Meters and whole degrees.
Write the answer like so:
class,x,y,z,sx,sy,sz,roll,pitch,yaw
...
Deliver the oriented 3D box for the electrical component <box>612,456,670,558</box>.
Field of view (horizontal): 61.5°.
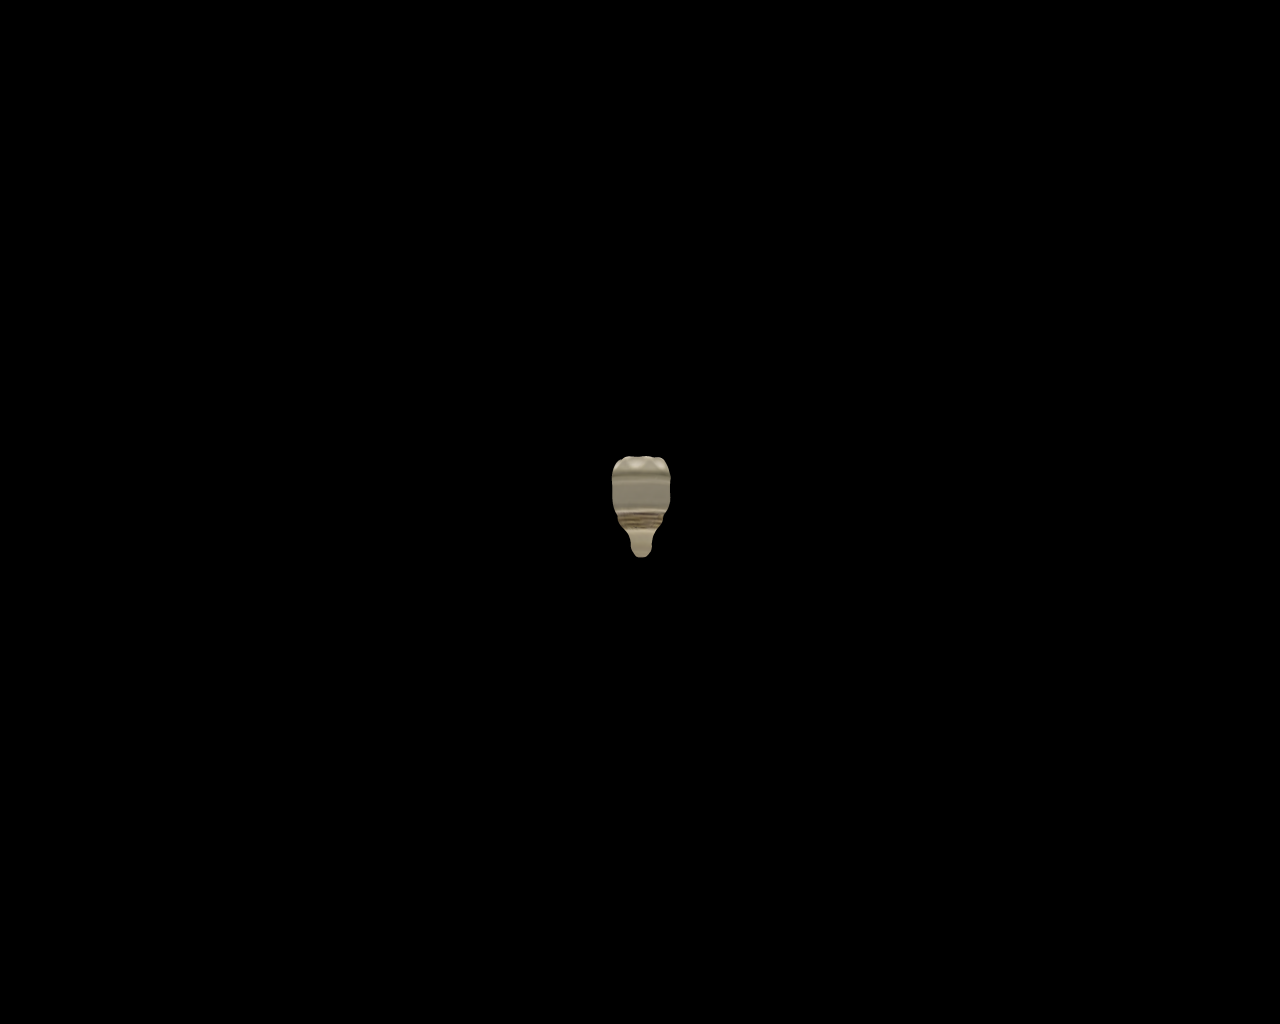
class,x,y,z,sx,sy,sz,roll,pitch,yaw
electrical component,0.001,-0.003,0.650,0.035,0.061,0.035,0,-2,0
